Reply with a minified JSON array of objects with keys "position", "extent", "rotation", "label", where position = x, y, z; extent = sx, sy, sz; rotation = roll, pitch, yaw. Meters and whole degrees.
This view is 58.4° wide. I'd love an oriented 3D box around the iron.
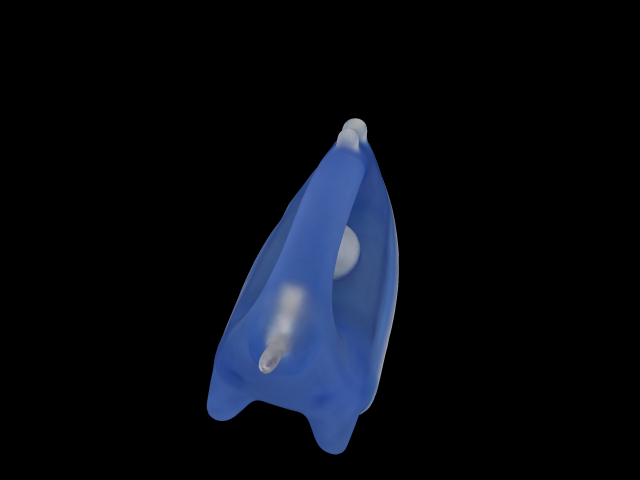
[{"position":[0.004,0.001,0.400],"extent":[0.118,0.141,0.258],"rotation":[13,62,7],"label":"iron"}]
